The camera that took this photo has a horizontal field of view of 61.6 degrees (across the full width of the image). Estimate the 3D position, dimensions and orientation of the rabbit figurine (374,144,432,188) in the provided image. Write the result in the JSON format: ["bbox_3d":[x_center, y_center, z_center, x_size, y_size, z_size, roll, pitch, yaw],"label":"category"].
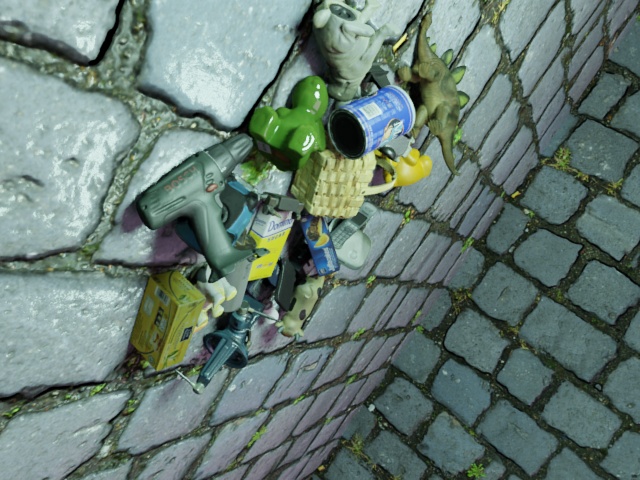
[{"bbox_3d":[0.203,-0.233,1.402,0.162,0.122,0.173,-23,129,-32],"label":"rabbit figurine"}]

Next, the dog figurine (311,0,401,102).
[{"bbox_3d":[0.028,-0.327,0.965,0.172,0.121,0.190,1,143,-30],"label":"dog figurine"}]

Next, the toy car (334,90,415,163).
[{"bbox_3d":[0.120,-0.246,1.151,0.201,0.056,0.073,36,93,-23],"label":"toy car"}]

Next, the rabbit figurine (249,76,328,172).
[{"bbox_3d":[-0.030,-0.214,0.992,0.170,0.121,0.159,-62,162,-15],"label":"rabbit figurine"}]

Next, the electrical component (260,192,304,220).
[{"bbox_3d":[-0.082,-0.069,1.109,0.102,0.078,0.045,6,100,-51],"label":"electrical component"}]

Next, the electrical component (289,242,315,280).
[{"bbox_3d":[-0.047,0.049,1.386,0.075,0.048,0.119,-49,155,-9],"label":"electrical component"}]

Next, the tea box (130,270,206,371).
[{"bbox_3d":[-0.296,0.155,1.038,0.068,0.098,0.169,-15,138,-52],"label":"tea box"}]

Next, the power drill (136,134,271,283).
[{"bbox_3d":[-0.165,-0.048,0.888,0.232,0.207,0.086,-31,-172,-24],"label":"power drill"}]

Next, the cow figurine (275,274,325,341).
[{"bbox_3d":[-0.057,0.187,1.467,0.127,0.085,0.194,-72,-172,-65],"label":"cow figurine"}]

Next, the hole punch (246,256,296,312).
[{"bbox_3d":[-0.116,0.104,1.318,0.142,0.092,0.116,62,39,-60],"label":"hole punch"}]

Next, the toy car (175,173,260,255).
[{"bbox_3d":[-0.186,-0.041,0.982,0.161,0.109,0.103,-56,-177,-20],"label":"toy car"}]

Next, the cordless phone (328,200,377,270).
[{"bbox_3d":[0.098,-0.020,1.384,0.146,0.089,0.184,32,121,-27],"label":"cordless phone"}]

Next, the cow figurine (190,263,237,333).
[{"bbox_3d":[-0.248,0.123,1.105,0.068,0.098,0.167,-29,166,-51],"label":"cow figurine"}]

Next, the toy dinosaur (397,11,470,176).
[{"bbox_3d":[0.297,-0.329,1.328,0.198,0.105,0.470,-43,135,-33],"label":"toy dinosaur"}]

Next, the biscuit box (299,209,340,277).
[{"bbox_3d":[-0.003,-0.004,1.287,0.059,0.063,0.202,-17,130,2],"label":"biscuit box"}]

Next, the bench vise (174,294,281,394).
[{"bbox_3d":[-0.216,0.248,1.250,0.241,0.129,0.223,-55,-178,-41],"label":"bench vise"}]

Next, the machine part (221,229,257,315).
[{"bbox_3d":[-0.186,0.068,1.134,0.079,0.079,0.243,-24,143,-46],"label":"machine part"}]

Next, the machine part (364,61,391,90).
[{"bbox_3d":[0.133,-0.315,1.114,0.039,0.139,0.084,-35,170,34],"label":"machine part"}]
